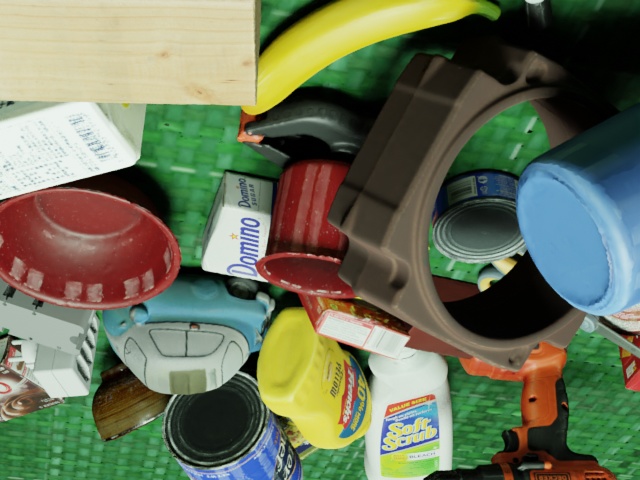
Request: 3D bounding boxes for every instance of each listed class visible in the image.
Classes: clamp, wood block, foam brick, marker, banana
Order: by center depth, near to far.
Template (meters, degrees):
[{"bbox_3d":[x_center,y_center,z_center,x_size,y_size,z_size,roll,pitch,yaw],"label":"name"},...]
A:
[{"bbox_3d":[-0.141,-0.147,0.666,0.206,0.091,0.090,1,142,-1],"label":"wood block"},{"bbox_3d":[0.134,-0.181,0.683,0.020,0.020,0.121,-10,141,12],"label":"marker"},{"bbox_3d":[0.020,-0.136,0.726,0.198,0.037,0.069,-17,138,20],"label":"banana"},{"bbox_3d":[0.028,-0.077,0.800,0.171,0.039,0.120,13,140,-17],"label":"clamp"},{"bbox_3d":[0.115,0.071,0.986,0.078,0.051,0.053,12,142,-16],"label":"foam brick"}]

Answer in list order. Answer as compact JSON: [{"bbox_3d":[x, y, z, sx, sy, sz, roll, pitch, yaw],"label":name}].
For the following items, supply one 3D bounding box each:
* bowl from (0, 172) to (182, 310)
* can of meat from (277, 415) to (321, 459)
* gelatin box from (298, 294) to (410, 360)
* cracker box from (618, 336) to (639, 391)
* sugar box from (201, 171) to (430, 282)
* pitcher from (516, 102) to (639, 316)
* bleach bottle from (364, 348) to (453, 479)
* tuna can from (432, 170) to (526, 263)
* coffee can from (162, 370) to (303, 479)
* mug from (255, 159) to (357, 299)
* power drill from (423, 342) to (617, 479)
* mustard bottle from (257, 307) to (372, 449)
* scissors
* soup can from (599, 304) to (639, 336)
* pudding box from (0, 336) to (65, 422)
[{"bbox_3d":[-0.192,-0.009,0.874,0.162,0.055,0.162,0,142,0],"label":"bowl"},{"bbox_3d":[-0.030,0.181,1.125,0.083,0.057,0.102,24,137,-27],"label":"can of meat"},{"bbox_3d":[0.029,0.065,0.957,0.089,0.073,0.030,20,112,-23],"label":"gelatin box"},{"bbox_3d":[0.409,0.082,0.987,0.213,0.072,0.164,8,141,-10],"label":"cracker box"},{"bbox_3d":[-0.006,0.001,0.899,0.176,0.048,0.093,9,142,-13],"label":"sugar box"},{"bbox_3d":[0.257,-0.036,0.687,0.242,0.149,0.145,-25,132,-18],"label":"pitcher"},{"bbox_3d":[0.085,0.171,1.109,0.102,0.068,0.251,-5,140,6],"label":"bleach bottle"},{"bbox_3d":[0.134,-0.019,0.882,0.086,0.033,0.086,0,143,0],"label":"tuna can"},{"bbox_3d":[-0.081,0.201,1.021,0.103,0.103,0.140,-8,143,9],"label":"coffee can"},{"bbox_3d":[0.015,-0.007,0.806,0.117,0.081,0.093,11,160,-3],"label":"mug"},{"bbox_3d":[0.178,0.177,1.013,0.184,0.187,0.057,2,144,-6],"label":"power drill"},{"bbox_3d":[0.005,0.146,1.021,0.058,0.096,0.191,-2,149,24],"label":"mustard bottle"},{"bbox_3d":[0.219,0.072,0.946,0.201,0.016,0.096,42,148,-5],"label":"scissors"},{"bbox_3d":[0.270,0.027,0.915,0.068,0.068,0.102,-3,142,3],"label":"soup can"},{"bbox_3d":[-0.328,0.145,1.089,0.114,0.039,0.090,-21,138,25],"label":"pudding box"}]
